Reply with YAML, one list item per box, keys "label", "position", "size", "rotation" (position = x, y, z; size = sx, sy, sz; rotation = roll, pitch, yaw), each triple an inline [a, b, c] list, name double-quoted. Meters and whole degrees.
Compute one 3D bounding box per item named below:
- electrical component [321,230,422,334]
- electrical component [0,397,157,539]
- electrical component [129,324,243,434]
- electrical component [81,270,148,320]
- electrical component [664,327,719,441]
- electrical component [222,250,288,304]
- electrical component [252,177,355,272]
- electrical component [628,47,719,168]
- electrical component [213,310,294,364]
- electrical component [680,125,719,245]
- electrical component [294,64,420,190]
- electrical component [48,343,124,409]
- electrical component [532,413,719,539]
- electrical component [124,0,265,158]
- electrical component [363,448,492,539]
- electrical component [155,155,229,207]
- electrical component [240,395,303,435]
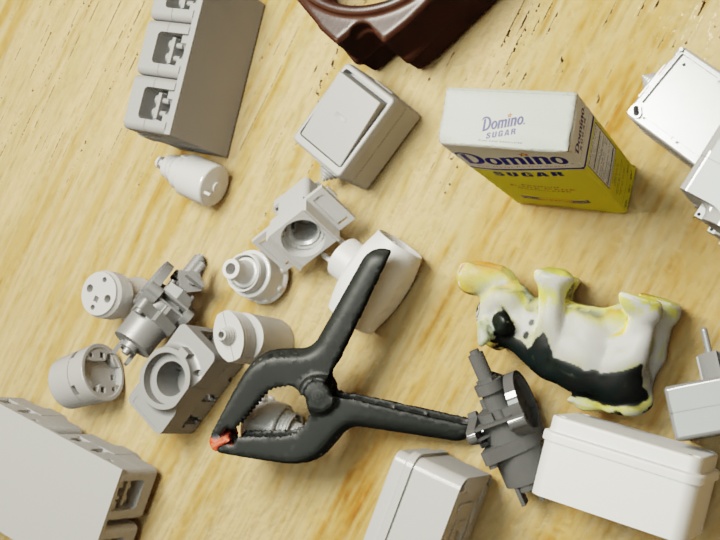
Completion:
- label: "electrical component"
  position: [0.000, 0.000, 0.896]
  size: [0.079, 0.043, 0.077]
  rotation: [38, 101, 27]
- label: "electrical component"
  position: [-0.287, 0.198, 1.003]
  size: [0.186, 0.060, 0.105]
  rotation: [20, 91, 28]
- label: "electrical component"
  position: [-0.157, 0.097, 0.955]
  size: [0.050, 0.056, 0.089]
  rotation: [42, 102, 26]
- label: "electrical component"
  position: [-0.225, 0.025, 1.002]
  size: [0.045, 0.055, 0.045]
  rotation: [-5, 80, 27]
- label: "electrical component"
  position: [0.257, 0.075, 0.750]
  size: [0.083, 0.047, 0.075]
  rotation: [-15, 75, 25]
- label: "electrical component"
  position: [-0.095, 0.003, 0.934]
  size: [0.048, 0.062, 0.048]
  rotation: [-5, 80, 27]
- label: "electrical component"
  position: [-0.048, -0.042, 0.914]
  size: [0.081, 0.042, 0.063]
  rotation: [-36, 28, 20]
- label: "electrical component"
  position: [0.244, -0.111, 0.778]
  size: [0.096, 0.061, 0.061]
  rotation: [44, 103, 26]
- label: "electrical component"
  position: [-0.095, 0.059, 0.915]
  size: [0.043, 0.081, 0.043]
  rotation: [-5, 80, 27]
- label: "electrical component"
  position: [0.272, -0.036, 0.701]
  size: [0.089, 0.150, 0.061]
  rotation: [34, 97, 27]
- label: "electrical component"
  position: [-0.008, -0.116, 0.909]
  size: [0.062, 0.061, 0.096]
  rotation: [42, 102, 26]
- label: "electrical component"
  position: [-0.258, 0.101, 1.008]
  size: [0.047, 0.055, 0.055]
  rotation: [-18, 74, 28]
- label: "electrical component"
  position: [0.188, 0.143, 0.758]
  size: [0.113, 0.078, 0.057]
  rotation: [14, 91, 28]
- label: "electrical component"
  position: [-0.153, -0.188, 0.978]
  size: [0.062, 0.089, 0.150]
  rotation: [13, 88, 28]
- label: "electrical component"
  position: [0.047, 0.197, 0.822]
  size: [0.057, 0.078, 0.113]
  rotation: [21, 92, 25]
- label: "electrical component"
  position: [-0.158, -0.087, 0.993]
  size: [0.078, 0.040, 0.040]
  rotation: [24, 94, 29]
- label: "electrical component"
  position: [-0.067, 0.134, 0.910]
  size: [0.062, 0.048, 0.048]
  rotation: [14, 89, 22]
